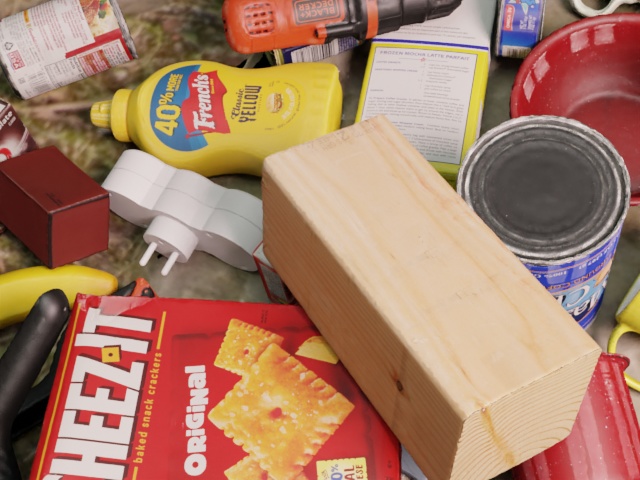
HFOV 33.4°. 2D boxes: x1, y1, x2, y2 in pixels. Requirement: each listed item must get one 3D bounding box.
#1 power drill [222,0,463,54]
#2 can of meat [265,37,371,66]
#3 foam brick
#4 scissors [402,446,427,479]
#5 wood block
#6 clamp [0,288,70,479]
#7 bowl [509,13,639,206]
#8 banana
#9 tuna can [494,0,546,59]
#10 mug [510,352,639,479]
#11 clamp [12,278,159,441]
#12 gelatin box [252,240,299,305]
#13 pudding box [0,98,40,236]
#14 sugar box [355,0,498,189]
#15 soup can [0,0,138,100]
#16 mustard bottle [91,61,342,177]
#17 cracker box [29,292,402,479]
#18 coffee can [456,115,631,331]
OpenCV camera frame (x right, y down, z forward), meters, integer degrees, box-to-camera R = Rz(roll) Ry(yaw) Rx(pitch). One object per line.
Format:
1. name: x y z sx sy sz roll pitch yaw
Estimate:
1. power drill: 0.008 -0.239 0.782 0.184 0.057 0.187 -12 97 -9
2. can of meat: -0.013 -0.190 0.859 0.084 0.057 0.102 -21 63 -6
3. foam brick: -0.198 -0.025 0.788 0.052 0.051 0.078 -23 47 -37
4. scissors: 0.055 0.159 0.692 0.096 0.016 0.202 -19 61 -4
5. wood block: 0.053 0.033 0.620 0.090 0.091 0.206 -23 53 -21
6. clamp: -0.226 0.129 0.697 0.165 0.036 0.210 -11 79 28
7. bowl: 0.218 -0.084 0.771 0.162 0.055 0.162 -3 63 6
8. banana: -0.244 0.065 0.776 0.197 0.037 0.069 -35 81 -9
9. tuna can: 0.155 -0.181 0.813 0.034 0.086 0.086 7 64 10
10. mug: 0.145 0.126 0.662 0.117 0.093 0.081 -20 65 22
11. clamp: -0.155 0.108 0.737 0.120 0.039 0.171 31 75 21
12. gelatin box: -0.005 0.001 0.751 0.030 0.073 0.089 33 71 21
13. pudding box: -0.260 -0.042 0.800 0.039 0.090 0.113 23 68 19
14. sugar box: 0.080 -0.118 0.815 0.093 0.048 0.176 7 61 12
15. soup can: -0.207 -0.162 0.866 0.102 0.068 0.068 -22 62 -3
16. mustard bottle: -0.083 -0.093 0.818 0.192 0.058 0.096 3 65 10
17. cracker box: -0.057 0.118 0.653 0.213 0.072 0.164 3 51 2
18. coffee can: 0.140 0.000 0.692 0.103 0.140 0.103 -3 63 6
